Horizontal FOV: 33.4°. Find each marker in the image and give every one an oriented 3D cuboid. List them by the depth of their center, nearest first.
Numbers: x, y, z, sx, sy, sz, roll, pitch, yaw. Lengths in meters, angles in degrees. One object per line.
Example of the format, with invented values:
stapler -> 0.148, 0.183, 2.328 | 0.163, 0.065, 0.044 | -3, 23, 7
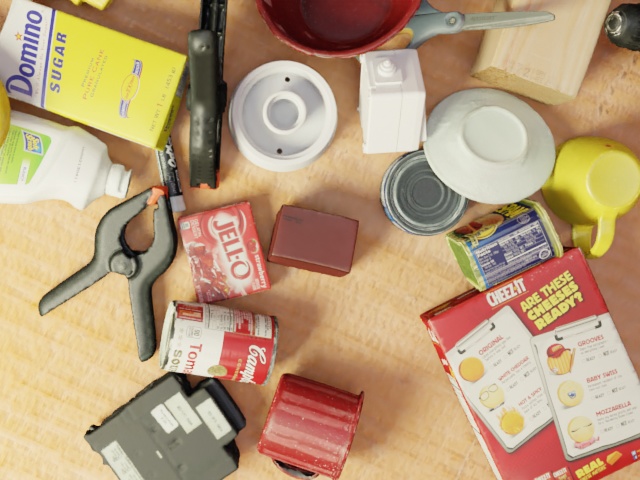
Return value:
marker -> -0.150, -0.086, 1.033 | 0.020, 0.020, 0.121 | -11, 93, -3

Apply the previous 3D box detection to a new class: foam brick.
foam brick -> -0.007, 0.001, 1.026 | 0.078, 0.051, 0.053 | 13, 80, -5

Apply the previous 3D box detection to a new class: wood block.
wood block -> 0.226, -0.242, 1.016 | 0.090, 0.091, 0.206 | 20, 91, -5

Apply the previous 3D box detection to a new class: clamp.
clamp -> -0.104, -0.132, 0.970 | 0.036, 0.164, 0.210 | 5, 119, -2
clamp -> -0.196, 0.023, 1.022 | 0.120, 0.039, 0.171 | 16, 97, -9

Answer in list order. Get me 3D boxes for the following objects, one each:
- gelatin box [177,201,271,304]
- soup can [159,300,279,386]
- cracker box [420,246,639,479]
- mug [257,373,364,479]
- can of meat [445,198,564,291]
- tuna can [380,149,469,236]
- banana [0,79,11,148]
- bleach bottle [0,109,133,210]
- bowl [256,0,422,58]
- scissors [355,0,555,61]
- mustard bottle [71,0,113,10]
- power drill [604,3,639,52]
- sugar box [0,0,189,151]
gelatin box -> -0.093, 0.013, 1.035 | 0.073, 0.030, 0.089 | -14, 93, -3
soup can -> -0.096, 0.097, 1.012 | 0.102, 0.068, 0.068 | 10, 92, -13
cracker box -> 0.216, 0.135, 1.041 | 0.164, 0.072, 0.214 | -26, 93, -4
mug -> -0.013, 0.186, 1.026 | 0.081, 0.093, 0.117 | 18, 127, 0
can of meat -> 0.173, 0.004, 1.017 | 0.084, 0.102, 0.057 | -26, 98, 0
tuna can -> 0.103, -0.046, 1.044 | 0.086, 0.034, 0.086 | 0, 92, -4
banana -> -0.327, -0.145, 0.966 | 0.069, 0.037, 0.198 | -19, 64, -25
bleach bottle -> -0.305, -0.073, 1.003 | 0.250, 0.068, 0.102 | 13, 92, -6
bowl -> 0.021, -0.236, 1.000 | 0.162, 0.055, 0.162 | -2, 77, 8
scissors -> 0.117, -0.220, 0.998 | 0.202, 0.016, 0.096 | -14, 75, 29
mustard bottle -> -0.273, -0.283, 0.998 | 0.191, 0.058, 0.096 | 39, 90, -5
power drill -> 0.342, -0.129, 1.001 | 0.184, 0.057, 0.187 | -2, 86, -34
sugar box -> -0.216, -0.156, 1.001 | 0.176, 0.048, 0.093 | 19, 91, 3
